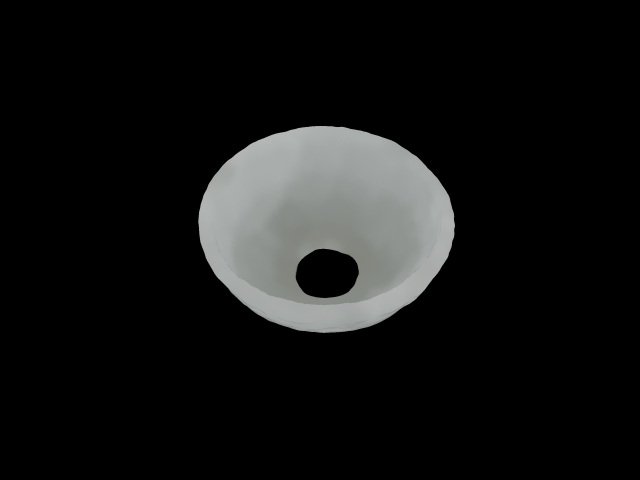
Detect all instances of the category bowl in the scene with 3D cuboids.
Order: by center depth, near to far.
[{"bbox_3d":[0.004,0.001,0.400,0.167,0.075,0.167,0,52,0],"label":"bowl"}]
